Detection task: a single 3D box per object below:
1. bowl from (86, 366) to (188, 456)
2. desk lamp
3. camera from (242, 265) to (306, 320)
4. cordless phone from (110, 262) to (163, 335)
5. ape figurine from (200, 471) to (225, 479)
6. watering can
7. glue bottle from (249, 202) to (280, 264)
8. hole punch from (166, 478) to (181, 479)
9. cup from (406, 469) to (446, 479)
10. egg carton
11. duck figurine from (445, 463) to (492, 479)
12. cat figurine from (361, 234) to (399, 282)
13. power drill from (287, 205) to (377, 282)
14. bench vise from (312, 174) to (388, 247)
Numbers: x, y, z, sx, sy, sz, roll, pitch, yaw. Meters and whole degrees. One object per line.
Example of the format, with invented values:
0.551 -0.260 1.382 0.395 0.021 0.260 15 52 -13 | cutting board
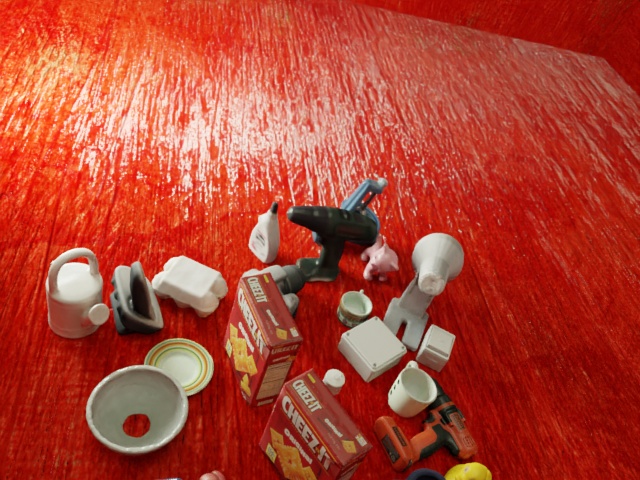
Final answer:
-0.318 0.309 1.003 0.167 0.075 0.167 11 43 -10 | bowl
0.243 0.112 1.324 0.118 0.213 0.203 25 42 5 | desk lamp
-0.088 0.110 1.281 0.137 0.101 0.143 -24 58 -38 | camera
-0.361 0.089 1.133 0.094 0.185 0.147 -10 50 -29 | cordless phone
-0.183 0.412 0.936 0.078 0.092 0.076 -16 53 -33 | ape figurine
-0.457 0.095 1.082 0.172 0.194 0.101 27 42 7 | watering can
-0.123 -0.026 1.354 0.078 0.173 0.037 41 46 22 | glue bottle
-0.264 0.431 0.885 0.101 0.091 0.108 10 43 -11 | hole punch
0.168 0.465 1.016 0.118 0.095 0.091 18 42 -3 | cup
-0.279 0.100 1.239 0.150 0.069 0.107 23 42 3 | egg carton
0.287 0.452 1.083 0.105 0.086 0.077 -6 48 -26 | duck figurine
0.154 0.043 1.433 0.067 0.118 0.127 7 44 -14 | cat figurine
0.012 0.005 1.349 0.230 0.208 0.075 -1 46 -22 | power drill
0.077 -0.067 1.441 0.208 0.220 0.121 -9 49 -28 | bench vise
